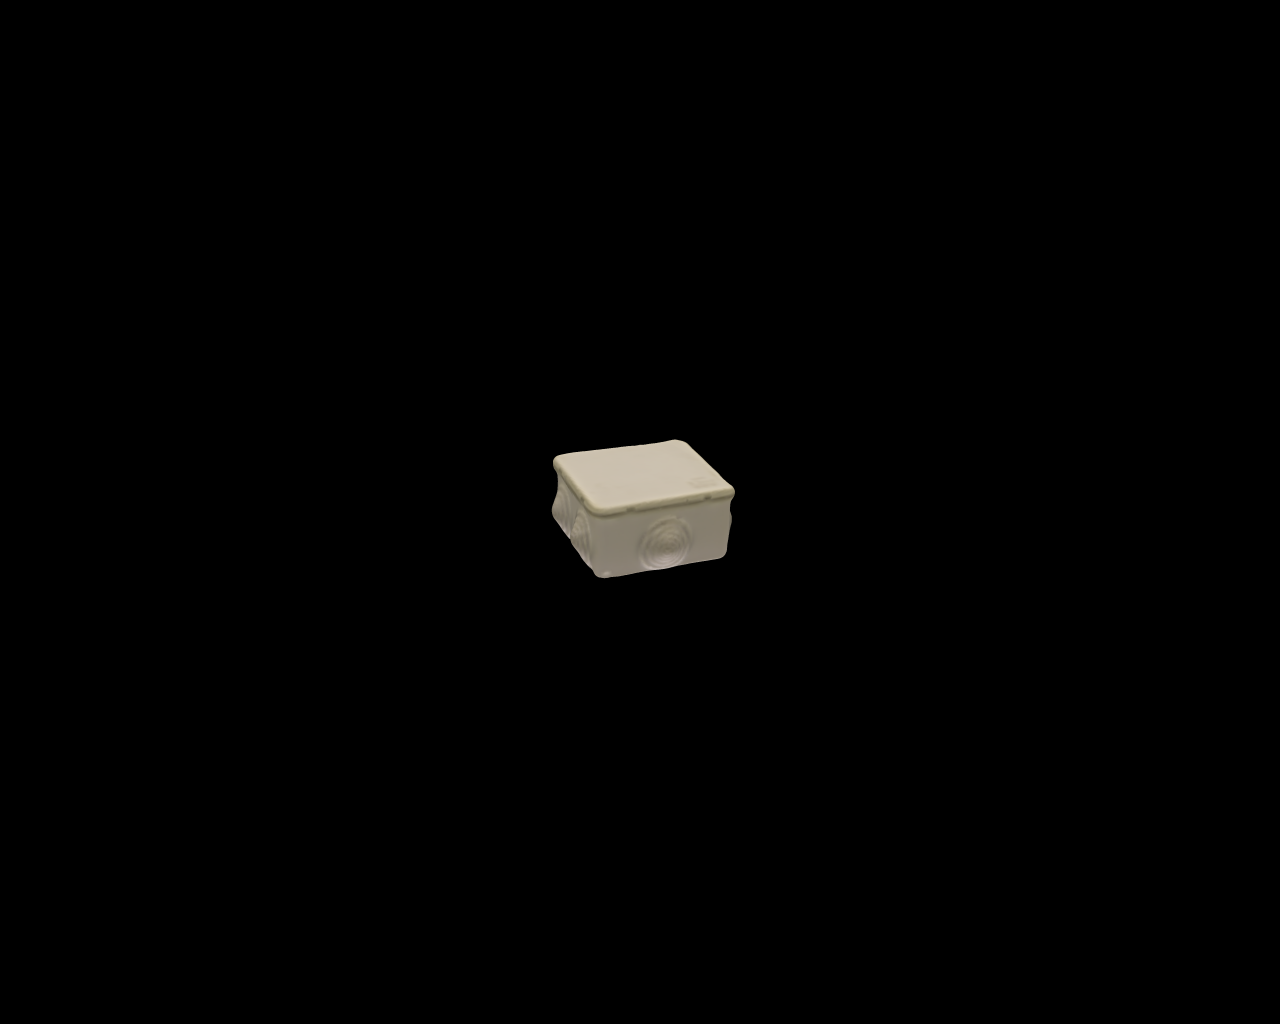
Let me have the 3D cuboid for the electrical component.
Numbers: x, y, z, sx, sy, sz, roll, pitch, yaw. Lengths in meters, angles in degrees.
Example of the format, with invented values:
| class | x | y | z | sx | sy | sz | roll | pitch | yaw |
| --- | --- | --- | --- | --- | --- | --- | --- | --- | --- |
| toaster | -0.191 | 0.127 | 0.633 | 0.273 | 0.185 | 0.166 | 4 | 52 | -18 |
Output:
| class | x | y | z | sx | sy | sz | roll | pitch | yaw |
| --- | --- | --- | --- | --- | --- | --- | --- | --- | --- |
| electrical component | 0.001 | -0.003 | 0.650 | 0.100 | 0.048 | 0.100 | -8 | 26 | -18 |
